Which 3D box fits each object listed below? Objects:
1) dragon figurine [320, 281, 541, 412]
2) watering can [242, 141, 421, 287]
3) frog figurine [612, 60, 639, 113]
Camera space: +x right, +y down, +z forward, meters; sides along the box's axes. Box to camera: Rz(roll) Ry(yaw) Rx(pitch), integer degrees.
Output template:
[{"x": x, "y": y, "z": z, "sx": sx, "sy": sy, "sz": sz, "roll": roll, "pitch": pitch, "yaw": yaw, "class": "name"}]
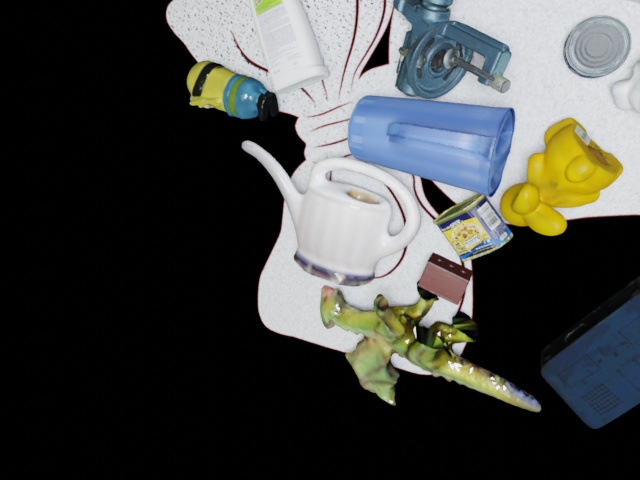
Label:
[{"x": 0.160, "y": 0.216, "z": 0.939, "sx": 0.413, "sy": 0.124, "sz": 0.237, "roll": 42, "pitch": 132, "yaw": 11, "class": "dragon figurine"}, {"x": 0.003, "y": -0.046, "z": 0.920, "sx": 0.349, "sy": 0.105, "sz": 0.221, "roll": 19, "pitch": 110, "yaw": 17, "class": "watering can"}, {"x": 0.495, "y": -0.212, "z": 0.696, "sx": 0.137, "sy": 0.124, "sz": 0.158, "roll": 53, "pitch": 153, "yaw": -6, "class": "frog figurine"}]
